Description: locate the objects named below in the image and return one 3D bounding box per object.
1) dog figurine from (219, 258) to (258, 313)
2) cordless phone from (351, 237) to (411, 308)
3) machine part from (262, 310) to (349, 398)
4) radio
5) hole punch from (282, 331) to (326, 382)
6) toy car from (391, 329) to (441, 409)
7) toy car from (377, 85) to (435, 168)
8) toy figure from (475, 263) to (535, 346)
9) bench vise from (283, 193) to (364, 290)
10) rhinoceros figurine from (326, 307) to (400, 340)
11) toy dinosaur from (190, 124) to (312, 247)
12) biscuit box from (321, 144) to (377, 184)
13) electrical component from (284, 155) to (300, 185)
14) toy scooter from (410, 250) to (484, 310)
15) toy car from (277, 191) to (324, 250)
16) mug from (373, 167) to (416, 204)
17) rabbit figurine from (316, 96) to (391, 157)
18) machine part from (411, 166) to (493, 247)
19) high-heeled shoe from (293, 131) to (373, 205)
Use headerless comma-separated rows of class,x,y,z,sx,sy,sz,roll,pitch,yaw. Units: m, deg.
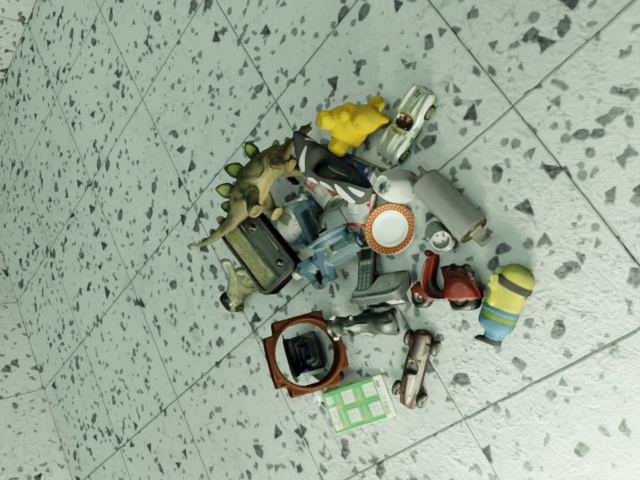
dog figurine,-0.223,0.149,1.636,0.173,0.121,0.190,25,122,40
cordless phone,0.154,0.070,1.328,0.147,0.088,0.184,-15,64,39
machine part,-0.038,0.296,1.404,0.087,0.201,0.201,125,131,-71
radio,-0.162,0.031,1.512,0.131,0.073,0.230,-41,77,10
hole punch,-0.049,0.318,1.504,0.116,0.092,0.142,136,115,-70
toy car,0.226,0.310,1.288,0.089,0.053,0.202,21,104,34
toy car,0.202,-0.268,1.277,0.074,0.056,0.201,44,117,30
toy figure,0.388,0.136,1.127,0.089,0.082,0.180,16,95,18
bench vise,-0.008,-0.002,1.392,0.224,0.129,0.240,-32,85,38
rhinoceros figurine,0.108,0.214,1.341,0.190,0.112,0.073,-9,88,30
toy dinosaur,-0.185,-0.135,1.457,0.471,0.105,0.199,-51,53,4
biscuit box,0.062,-0.192,1.394,0.203,0.059,0.062,30,110,35
electrical component,-0.095,-0.208,1.515,0.119,0.075,0.047,48,120,32
toy scooter,0.283,0.089,1.217,0.184,0.075,0.135,-2,89,44
toy car,-0.064,-0.052,1.479,0.109,0.103,0.161,37,116,32
mug,0.170,-0.138,1.277,0.081,0.107,0.110,-49,65,28
rabbit figurine,0.097,-0.281,1.301,0.173,0.162,0.121,2,113,69
machine part,0.287,-0.076,1.202,0.243,0.079,0.079,52,122,25
high-heeled shoe,0.027,-0.183,1.305,0.248,0.086,0.145,51,156,-4
